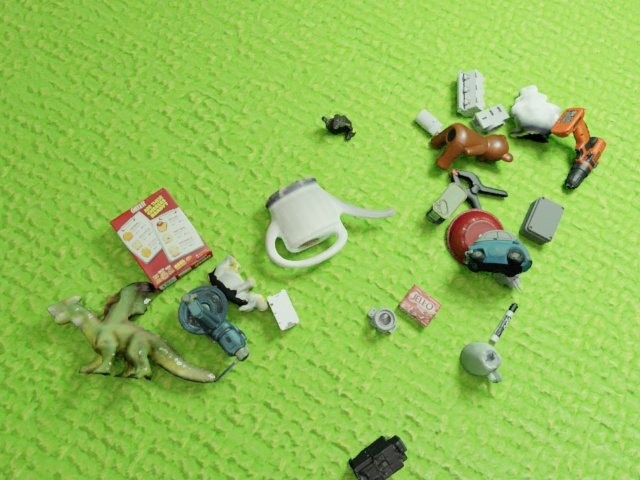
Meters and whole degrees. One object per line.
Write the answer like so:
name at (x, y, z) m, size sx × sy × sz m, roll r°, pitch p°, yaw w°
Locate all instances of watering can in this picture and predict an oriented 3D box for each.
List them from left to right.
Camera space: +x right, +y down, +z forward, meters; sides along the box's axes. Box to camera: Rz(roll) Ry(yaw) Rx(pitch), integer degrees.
watering can at (0.004, -0.068, 1.345) m, size 0.349 × 0.102 × 0.226 m, roll -27°, pitch 77°, yaw -10°

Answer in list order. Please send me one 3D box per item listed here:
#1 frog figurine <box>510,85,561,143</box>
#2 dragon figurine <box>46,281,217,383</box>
frog figurine at (0.615, -0.369, 1.468) m, size 0.137 × 0.122 × 0.160 m, roll 7°, pitch 86°, yaw 18°
dragon figurine at (-0.445, 0.214, 1.247) m, size 0.410 × 0.120 × 0.247 m, roll 7°, pitch 66°, yaw -11°
